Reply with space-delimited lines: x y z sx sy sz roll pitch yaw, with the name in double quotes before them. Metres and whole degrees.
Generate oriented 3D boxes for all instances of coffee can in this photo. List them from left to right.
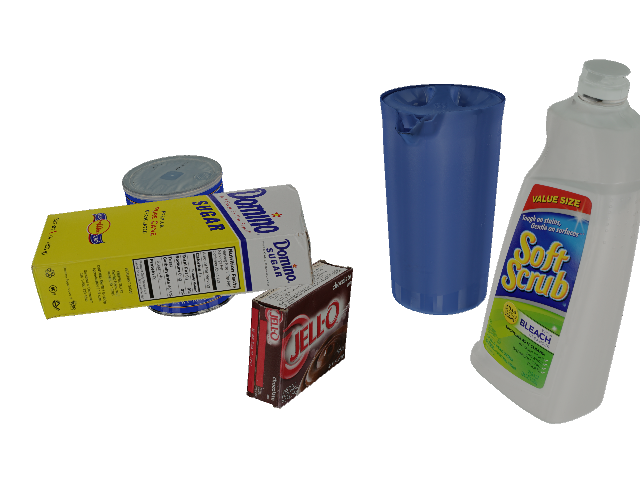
"coffee can" -0.146 -0.006 1.121 0.103 0.140 0.103 -4 27 2

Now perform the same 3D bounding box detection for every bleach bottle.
"bleach bottle" 0.165 -0.002 0.723 0.068 0.251 0.103 -16 35 -29

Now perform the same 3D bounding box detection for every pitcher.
"pitcher" 0.139 -0.050 1.184 0.149 0.243 0.145 -5 21 -10

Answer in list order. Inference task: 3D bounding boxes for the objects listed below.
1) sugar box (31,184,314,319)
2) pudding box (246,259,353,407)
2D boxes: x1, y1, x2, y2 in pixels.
"sugar box" -0.097 0.005 0.715 0.176 0.048 0.093 -10 24 -3
"pudding box" -0.017 0.076 0.897 0.039 0.090 0.113 16 25 24
